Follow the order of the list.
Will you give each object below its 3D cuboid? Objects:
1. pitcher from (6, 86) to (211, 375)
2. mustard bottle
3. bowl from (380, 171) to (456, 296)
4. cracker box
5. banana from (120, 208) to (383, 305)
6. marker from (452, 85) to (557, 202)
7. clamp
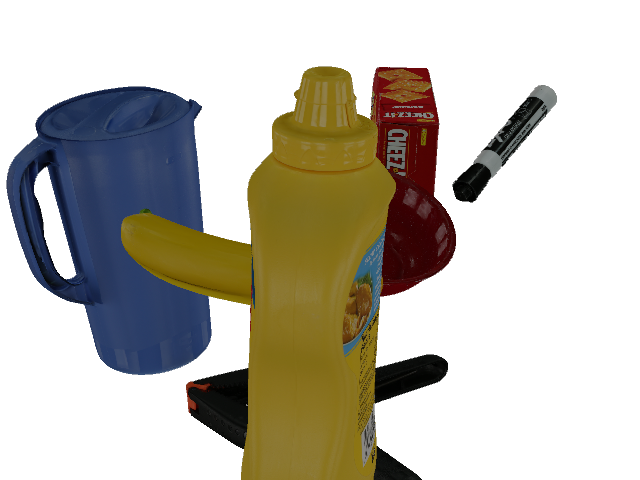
[{"bbox_3d":[-0.172,-0.003,0.941,0.149,0.243,0.145,-3,26,3],"label":"pitcher"},{"bbox_3d":[-0.001,0.024,0.440,0.058,0.192,0.096,8,25,11],"label":"mustard bottle"},{"bbox_3d":[0.041,0.001,0.988,0.162,0.055,0.162,9,41,-8],"label":"bowl"},{"bbox_3d":[0.090,-0.089,1.197,0.072,0.164,0.213,2,24,3],"label":"cracker box"},{"bbox_3d":[-0.059,0.010,0.680,0.198,0.037,0.069,17,35,28],"label":"banana"},{"bbox_3d":[0.129,-0.067,0.744,0.020,0.020,0.121,0,40,49],"label":"marker"},{"bbox_3d":[-0.001,0.130,0.845,0.210,0.036,0.164,8,30,17],"label":"clamp"}]
